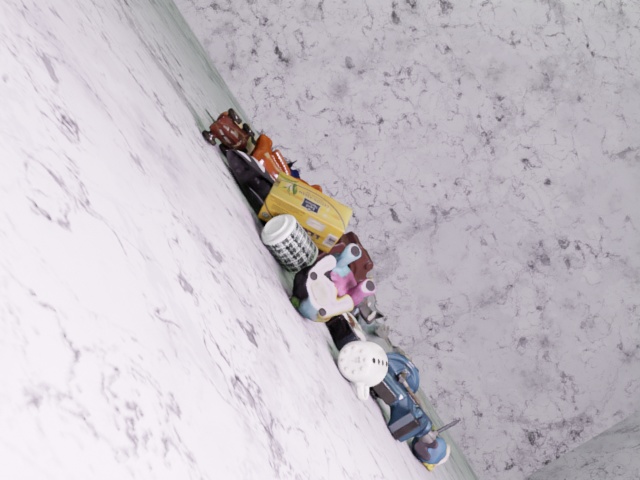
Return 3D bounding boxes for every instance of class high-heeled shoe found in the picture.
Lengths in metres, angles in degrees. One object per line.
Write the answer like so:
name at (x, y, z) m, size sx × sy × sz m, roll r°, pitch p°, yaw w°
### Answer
high-heeled shoe at (-0.127, -0.100, 1.166) m, size 0.145 × 0.086 × 0.249 m, roll 47°, pitch 7°, yaw -45°

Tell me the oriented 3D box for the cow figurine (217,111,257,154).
cow figurine at (-0.210, -0.265, 1.436) m, size 0.127 × 0.085 × 0.194 m, roll 50°, pitch 0°, yaw 42°

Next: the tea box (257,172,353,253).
tea box at (-0.031, -0.055, 1.099) m, size 0.169 × 0.068 × 0.098 m, roll 29°, pitch -37°, yaw -7°

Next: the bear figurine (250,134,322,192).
bear figurine at (-0.099, -0.153, 1.336) m, size 0.195 × 0.120 × 0.132 m, roll 33°, pitch 17°, yaw -22°

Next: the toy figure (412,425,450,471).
toy figure at (0.264, 0.494, 1.292) m, size 0.089 × 0.082 × 0.180 m, roll 62°, pitch 8°, yaw 33°

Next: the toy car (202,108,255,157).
toy car at (-0.200, -0.235, 1.208) m, size 0.053 × 0.089 × 0.202 m, roll 53°, pitch 2°, yaw 3°

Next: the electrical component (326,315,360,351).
electrical component at (0.062, 0.223, 1.147) m, size 0.074 × 0.048 × 0.119 m, roll 53°, pitch 4°, yaw -43°

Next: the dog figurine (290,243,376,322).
dog figurine at (0.003, 0.099, 1.044) m, size 0.108 × 0.191 × 0.219 m, roll 61°, pitch -29°, yaw 4°

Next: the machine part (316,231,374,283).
machine part at (0.035, 0.061, 1.245) m, size 0.179 × 0.179 × 0.056 m, roll 55°, pitch 8°, yaw -40°

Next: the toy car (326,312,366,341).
toy car at (0.048, 0.181, 1.242) m, size 0.201 × 0.056 × 0.074 m, roll 55°, pitch 4°, yaw -42°

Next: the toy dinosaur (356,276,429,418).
toy dinosaur at (0.174, 0.308, 1.489) m, size 0.404 × 0.131 × 0.192 m, roll 64°, pitch 4°, yaw 1°

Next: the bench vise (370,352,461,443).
bench vise at (0.191, 0.332, 1.207) m, size 0.224 × 0.129 × 0.240 m, roll 39°, pitch 21°, yaw 5°

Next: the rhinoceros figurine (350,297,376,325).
rhinoceros figurine at (0.065, 0.146, 1.370) m, size 0.190 × 0.112 × 0.073 m, roll 48°, pitch 4°, yaw -17°

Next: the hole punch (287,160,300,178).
hole punch at (-0.108, -0.147, 1.458) m, size 0.092 × 0.142 × 0.116 m, roll 55°, pitch 18°, yaw -13°
